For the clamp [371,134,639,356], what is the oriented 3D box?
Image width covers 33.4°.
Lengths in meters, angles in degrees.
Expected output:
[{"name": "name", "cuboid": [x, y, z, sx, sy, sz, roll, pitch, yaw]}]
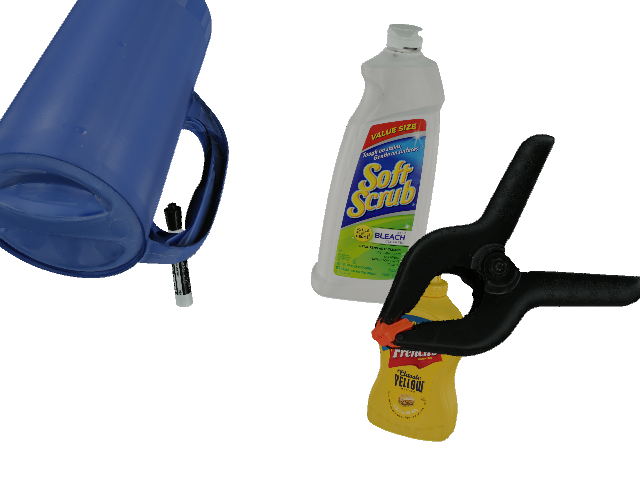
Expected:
[{"name": "clamp", "cuboid": [0.114, 0.025, 0.650, 0.171, 0.120, 0.039, -38, -12, -13]}]

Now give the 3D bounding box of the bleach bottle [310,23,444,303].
[{"name": "bleach bottle", "cuboid": [0.053, -0.069, 0.968, 0.102, 0.251, 0.068, 6, 21, 0]}]

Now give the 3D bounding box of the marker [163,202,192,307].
[{"name": "marker", "cuboid": [-0.157, 0.016, 1.179, 0.020, 0.121, 0.020, -4, 23, 1]}]

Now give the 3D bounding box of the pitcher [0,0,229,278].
[{"name": "pitcher", "cuboid": [-0.153, -0.097, 0.813, 0.145, 0.242, 0.149, -6, -42, 24]}]

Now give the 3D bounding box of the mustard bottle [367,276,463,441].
[{"name": "mustard bottle", "cuboid": [0.108, 0.115, 1.154, 0.096, 0.192, 0.058, 12, 14, 24]}]
